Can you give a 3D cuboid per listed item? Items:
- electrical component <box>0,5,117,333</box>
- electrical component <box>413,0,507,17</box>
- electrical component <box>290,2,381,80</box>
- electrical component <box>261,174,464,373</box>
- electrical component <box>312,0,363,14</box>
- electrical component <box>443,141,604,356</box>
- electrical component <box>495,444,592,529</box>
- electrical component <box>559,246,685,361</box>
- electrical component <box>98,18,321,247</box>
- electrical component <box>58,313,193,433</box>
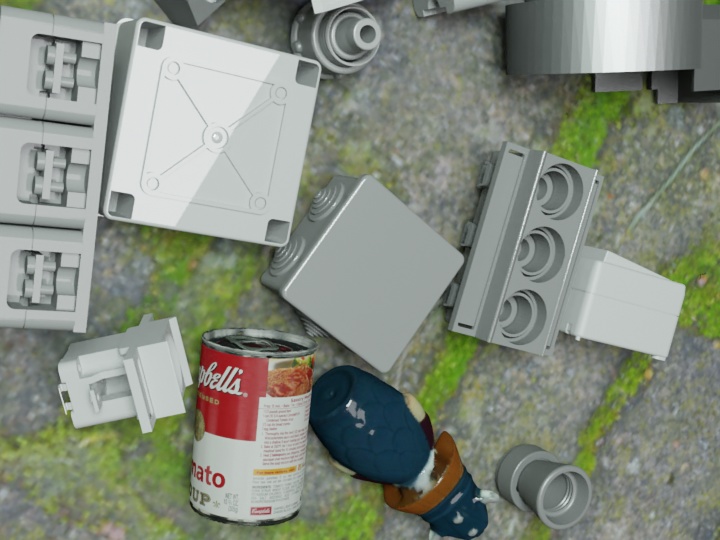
[{"bbox_3d":[-0.170,-0.051,0.541,0.062,0.089,0.150,4,97,-26],"label":"electrical component"},{"bbox_3d":[0.061,-0.204,0.649,0.056,0.050,0.089,-18,106,-22],"label":"electrical component"},{"bbox_3d":[-0.009,-0.134,0.620,0.048,0.062,0.048,-4,100,-25],"label":"electrical component"},{"bbox_3d":[0.000,0.000,0.655,0.100,0.048,0.099,39,81,-26],"label":"electrical component"},{"bbox_3d":[-0.014,-0.184,0.579,0.121,0.063,0.078,-39,120,-57],"label":"electrical component"},{"bbox_3d":[0.101,-0.014,0.693,0.079,0.063,0.121,15,92,-27],"label":"electrical component"},{"bbox_3d":[0.125,0.147,0.736,0.045,0.055,0.045,-5,101,-25],"label":"electrical component"},{"bbox_3d":[0.174,0.021,0.735,0.096,0.062,0.061,14,92,-27],"label":"electrical component"},{"bbox_3d":[-0.087,-0.074,0.596,0.109,0.056,0.108,9,95,-27],"label":"electrical component"},{"bbox_3d":[-0.129,0.057,0.592,0.064,0.081,0.042,-11,104,-1],"label":"electrical component"}]
